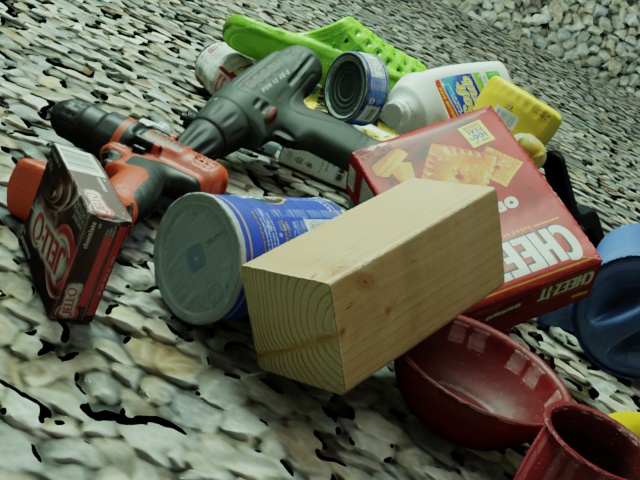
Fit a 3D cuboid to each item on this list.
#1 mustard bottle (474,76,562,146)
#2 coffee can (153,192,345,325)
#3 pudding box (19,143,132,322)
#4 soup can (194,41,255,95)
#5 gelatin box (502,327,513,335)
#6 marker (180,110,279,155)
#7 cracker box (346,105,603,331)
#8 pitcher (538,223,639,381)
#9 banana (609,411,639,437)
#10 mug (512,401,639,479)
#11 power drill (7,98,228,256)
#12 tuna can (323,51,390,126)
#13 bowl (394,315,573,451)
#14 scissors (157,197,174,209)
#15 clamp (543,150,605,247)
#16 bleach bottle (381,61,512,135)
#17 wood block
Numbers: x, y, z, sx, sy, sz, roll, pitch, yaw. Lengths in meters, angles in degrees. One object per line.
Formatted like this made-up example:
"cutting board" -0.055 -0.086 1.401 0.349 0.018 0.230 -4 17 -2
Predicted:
"mustard bottle" 0.190 -0.086 1.237 0.096 0.192 0.058 38 15 26
"coffee can" -0.050 0.014 0.871 0.140 0.103 0.103 0 33 -47
"pudding box" -0.184 -0.006 0.793 0.039 0.090 0.114 13 24 -32
"soup can" -0.109 -0.202 1.354 0.068 0.069 0.102 6 28 -39
"gelatin box" 0.180 0.057 1.115 0.073 0.030 0.089 31 22 14
"marker" -0.106 -0.126 1.248 0.121 0.020 0.020 17 23 -19
"cracker box" 0.143 -0.018 1.032 0.164 0.072 0.214 -19 56 -15
"pitcher" 0.342 0.055 1.185 0.149 0.145 0.242 41 20 4
"banana" 0.260 0.178 0.913 0.197 0.037 0.070 2 29 -45
"mug" 0.197 0.180 0.780 0.117 0.082 0.093 14 24 -26
"power drill" -0.192 -0.062 0.938 0.184 0.057 0.187 24 27 9
"tuna can" 0.041 -0.178 1.249 0.033 0.086 0.086 3 30 -37
"bowl" 0.121 0.121 0.870 0.162 0.055 0.162 20 22 -9
"scissors" -0.109 -0.023 1.007 0.202 0.016 0.096 38 29 32
"clamp" 0.297 -0.013 1.274 0.036 0.164 0.209 11 1 37
"bleach bottle" 0.153 -0.157 1.284 0.068 0.102 0.250 -10 6 37
"wood block" 0.048 0.028 0.834 0.091 0.090 0.205 11 29 42
